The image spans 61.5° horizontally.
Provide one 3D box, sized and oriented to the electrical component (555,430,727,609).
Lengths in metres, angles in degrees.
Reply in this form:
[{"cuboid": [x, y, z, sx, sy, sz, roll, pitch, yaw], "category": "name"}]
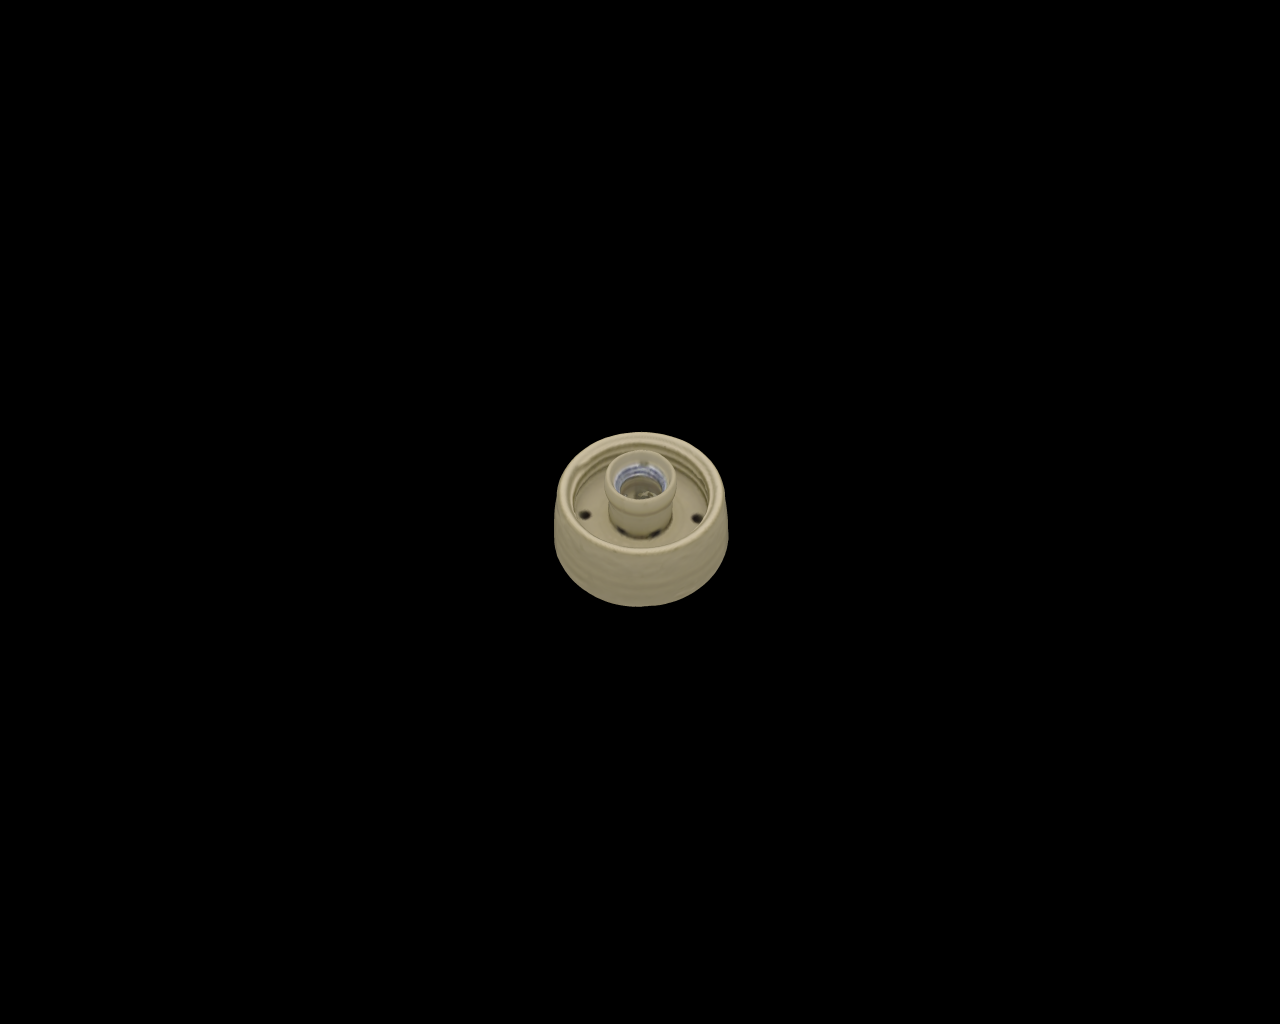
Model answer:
[{"cuboid": [0.001, -0.003, 0.650, 0.108, 0.108, 0.060, 0, -40, 0], "category": "electrical component"}]
